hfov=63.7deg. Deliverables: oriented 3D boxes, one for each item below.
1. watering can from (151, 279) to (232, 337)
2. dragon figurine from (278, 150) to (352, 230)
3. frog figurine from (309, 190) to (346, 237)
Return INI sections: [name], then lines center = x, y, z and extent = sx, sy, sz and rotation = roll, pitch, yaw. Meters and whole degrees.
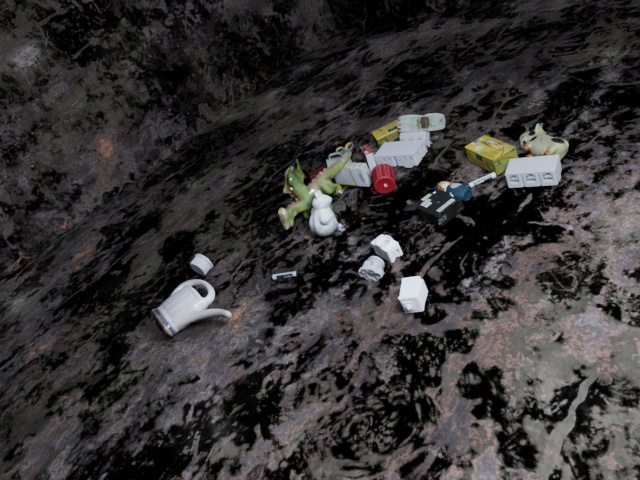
[watering can]
center = -0.447, 0.242, 1.757
extent = 0.226, 0.102, 0.351
rotation = -39, 34, -17
[dragon figurine]
center = -0.033, -0.215, 1.944
extent = 0.123, 0.414, 0.239
rotation = 16, -14, 42
[frog figurine]
center = 0.006, -0.094, 1.859
extent = 0.123, 0.156, 0.140
rotation = -31, 31, -4
